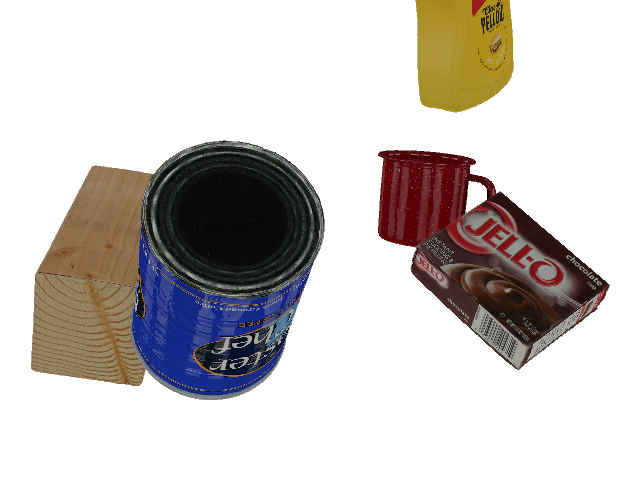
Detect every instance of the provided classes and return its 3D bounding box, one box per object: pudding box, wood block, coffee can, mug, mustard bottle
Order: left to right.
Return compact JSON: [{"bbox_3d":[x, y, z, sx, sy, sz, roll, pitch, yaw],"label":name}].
[{"bbox_3d":[-0.173,0.022,0.903,0.090,0.091,0.206,9,26,-4],"label":"wood block"},{"bbox_3d":[-0.060,0.022,0.645,0.102,0.103,0.140,0,-31,-13],"label":"coffee can"},{"bbox_3d":[0.109,-0.038,1.011,0.117,0.081,0.093,8,12,19],"label":"mug"},{"bbox_3d":[0.104,-0.198,0.782,0.058,0.191,0.096,18,40,35],"label":"mustard bottle"},{"bbox_3d":[0.136,0.027,0.774,0.089,0.114,0.039,-32,-26,-27],"label":"pudding box"}]
